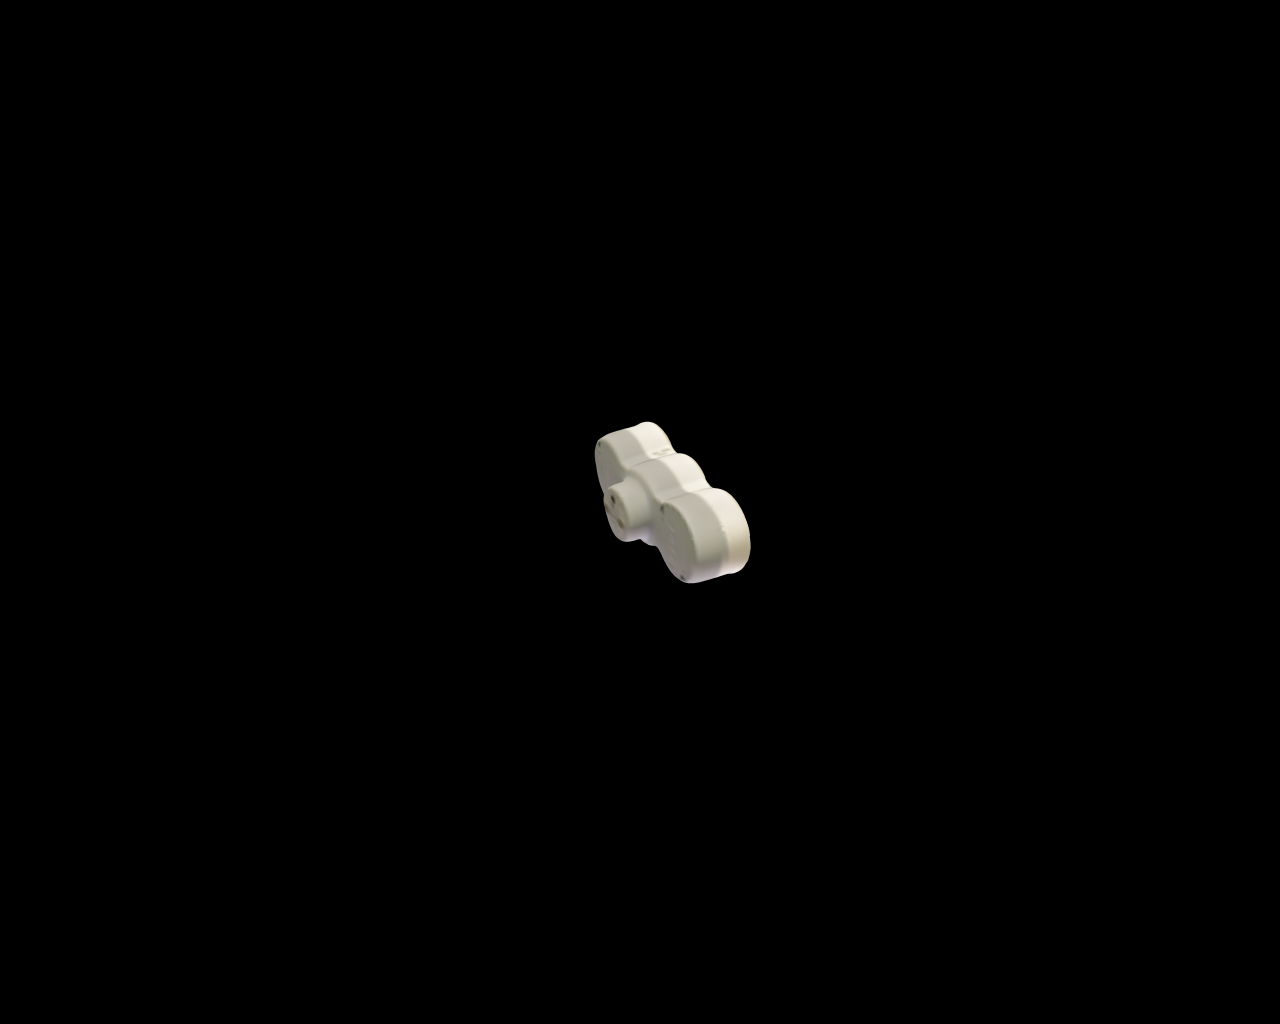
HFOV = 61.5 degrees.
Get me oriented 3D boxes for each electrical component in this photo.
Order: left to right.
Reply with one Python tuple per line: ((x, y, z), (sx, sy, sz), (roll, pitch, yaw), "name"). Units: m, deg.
((0.001, -0.003, 0.650), (0.074, 0.052, 0.138), (-16, 37, -22), "electrical component")
